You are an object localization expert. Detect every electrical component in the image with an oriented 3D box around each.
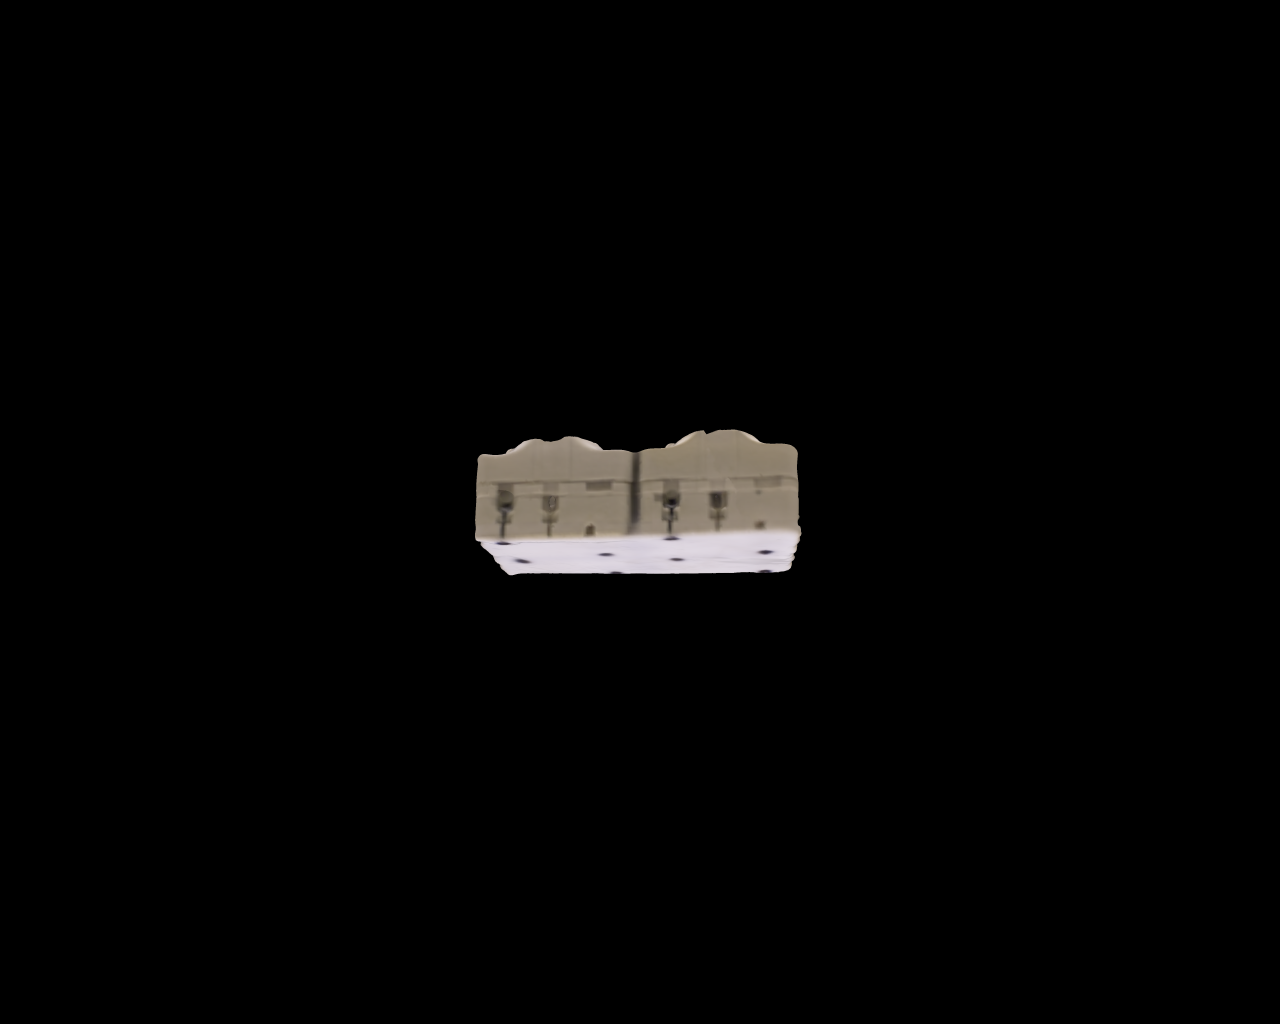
[{"bbox_3d":[0.001,-0.003,0.650,0.186,0.060,0.105,-1,-15,5],"label":"electrical component"}]
